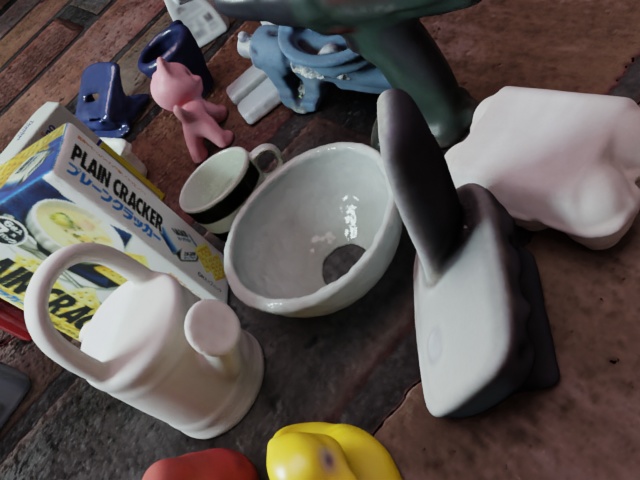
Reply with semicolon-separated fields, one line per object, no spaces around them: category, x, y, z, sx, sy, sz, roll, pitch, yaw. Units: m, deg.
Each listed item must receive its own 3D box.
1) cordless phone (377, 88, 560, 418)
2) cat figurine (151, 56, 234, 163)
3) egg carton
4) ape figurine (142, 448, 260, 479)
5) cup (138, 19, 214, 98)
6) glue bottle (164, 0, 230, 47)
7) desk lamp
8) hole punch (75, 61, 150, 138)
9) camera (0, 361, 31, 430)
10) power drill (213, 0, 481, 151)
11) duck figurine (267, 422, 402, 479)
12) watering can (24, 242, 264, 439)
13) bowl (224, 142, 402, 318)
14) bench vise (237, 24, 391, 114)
cordless phone;0.072;0.012;0.348;0.094;0.186;0.147;-21;46;22
cat figurine;-0.177;-0.180;0.744;0.067;0.118;0.127;-33;43;10
egg carton;0.166;-0.055;0.420;0.149;0.070;0.107;22;71;45
ape figurine;-0.089;0.178;0.401;0.076;0.092;0.077;-50;42;-9
cup;-0.201;-0.260;0.845;0.091;0.095;0.118;-15;48;27
glue bottle;-0.224;-0.394;0.913;0.078;0.174;0.037;-24;45;19
desk lamp;-0.077;-0.287;0.685;0.203;0.214;0.117;-39;42;3
hole punch;-0.351;-0.225;0.931;0.108;0.091;0.101;4;59;39
camera;-0.430;0.184;0.646;0.136;0.101;0.143;14;66;43
power drill;0.045;-0.170;0.500;0.228;0.209;0.075;-5;54;34
duck figurine;-0.002;0.148;0.365;0.104;0.086;0.077;24;73;46
watering can;-0.130;0.072;0.443;0.172;0.195;0.101;-24;45;19
bowl;0.004;0.002;0.490;0.167;0.075;0.167;-20;46;23
bench vise;-0.025;-0.224;0.589;0.206;0.220;0.121;-12;50;29
